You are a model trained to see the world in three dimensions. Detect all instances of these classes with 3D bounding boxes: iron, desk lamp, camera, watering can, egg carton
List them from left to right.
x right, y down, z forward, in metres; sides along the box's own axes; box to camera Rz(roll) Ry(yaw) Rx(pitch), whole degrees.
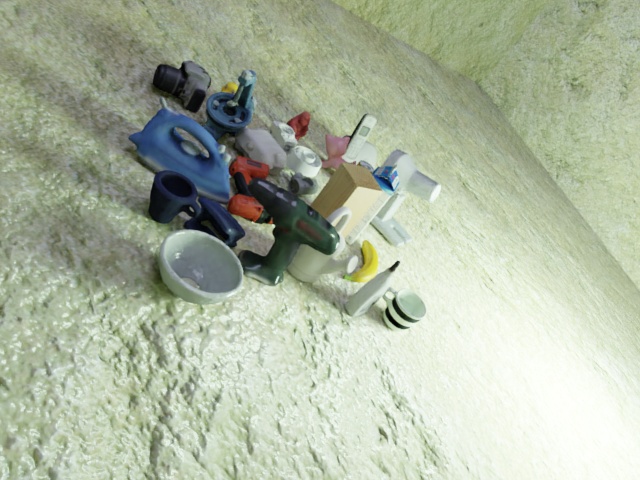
[{"bbox_3d":[-0.372,-0.438,1.545,0.137,0.100,0.143,17,38,-31],"label":"camera"},{"bbox_3d":[-0.287,-0.202,1.295,0.258,0.141,0.119,33,32,-8],"label":"iron"},{"bbox_3d":[-0.161,-0.240,1.536,0.107,0.069,0.150,-13,58,-51],"label":"egg carton"},{"bbox_3d":[0.013,0.004,1.285,0.173,0.194,0.101,37,32,-1],"label":"watering can"},{"bbox_3d":[0.235,-0.124,1.650,0.203,0.213,0.118,48,33,15],"label":"desk lamp"}]

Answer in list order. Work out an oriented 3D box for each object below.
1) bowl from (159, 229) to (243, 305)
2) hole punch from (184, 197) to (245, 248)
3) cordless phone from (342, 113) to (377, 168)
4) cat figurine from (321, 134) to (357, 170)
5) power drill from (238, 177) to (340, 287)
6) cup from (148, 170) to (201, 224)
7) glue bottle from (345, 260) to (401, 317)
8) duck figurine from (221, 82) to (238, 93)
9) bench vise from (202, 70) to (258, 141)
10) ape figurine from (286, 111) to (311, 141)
[{"bbox_3d":[-0.233,0.064,1.076,0.168,0.074,0.167,26,34,-19],"label":"bowl"},{"bbox_3d":[-0.214,-0.039,1.210,0.108,0.091,0.101,47,33,13],"label":"hole punch"},{"bbox_3d":[0.143,-0.307,1.816,0.148,0.185,0.094,9,42,-38],"label":"cordless phone"},{"bbox_3d":[0.058,-0.257,1.731,0.127,0.117,0.067,48,33,15],"label":"cat figurine"},{"bbox_3d":[-0.085,-0.007,1.187,0.230,0.208,0.075,25,34,-21],"label":"power drill"},{"bbox_3d":[-0.298,-0.071,1.162,0.117,0.095,0.092,42,32,7],"label":"cup"},{"bbox_3d":[0.129,0.105,1.293,0.078,0.173,0.037,-9,54,-50],"label":"glue bottle"},{"bbox_3d":[-0.262,-0.412,1.637,0.077,0.086,0.105,36,32,-3],"label":"duck figurine"},{"bbox_3d":[-0.220,-0.367,1.495,0.122,0.219,0.207,29,33,-14],"label":"bench vise"},{"bbox_3d":[-0.062,-0.356,1.760,0.078,0.092,0.076,6,44,-41],"label":"ape figurine"}]
